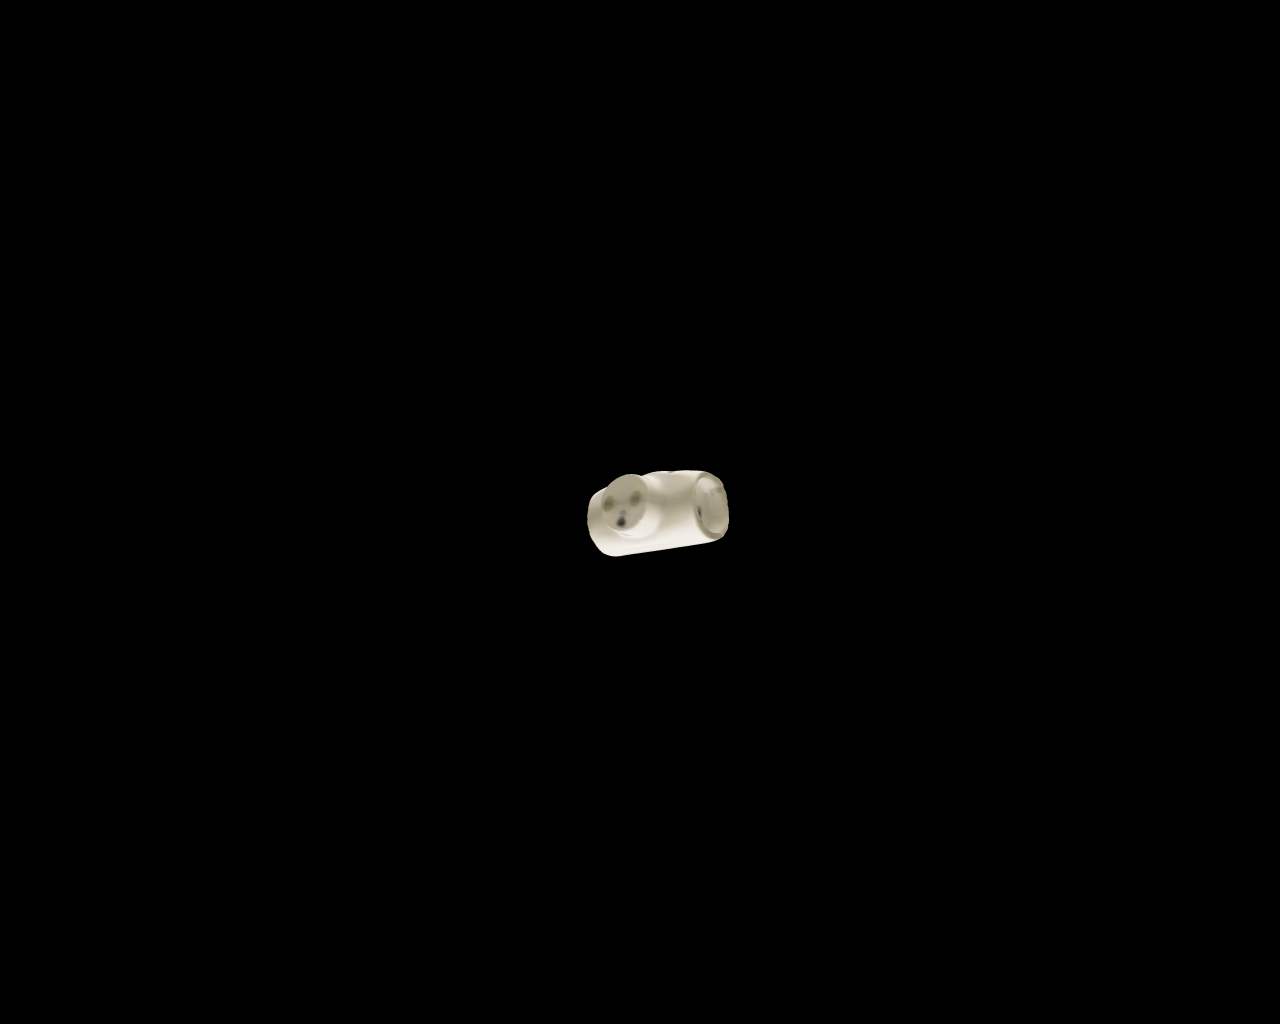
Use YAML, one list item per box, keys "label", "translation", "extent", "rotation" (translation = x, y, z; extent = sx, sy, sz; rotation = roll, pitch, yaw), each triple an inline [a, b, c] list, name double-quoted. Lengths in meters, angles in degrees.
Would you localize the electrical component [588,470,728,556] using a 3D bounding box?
- label: "electrical component"
  translation: [0.001, -0.003, 0.650]
  extent: [0.077, 0.043, 0.079]
  rotation: [-10, -18, 33]
